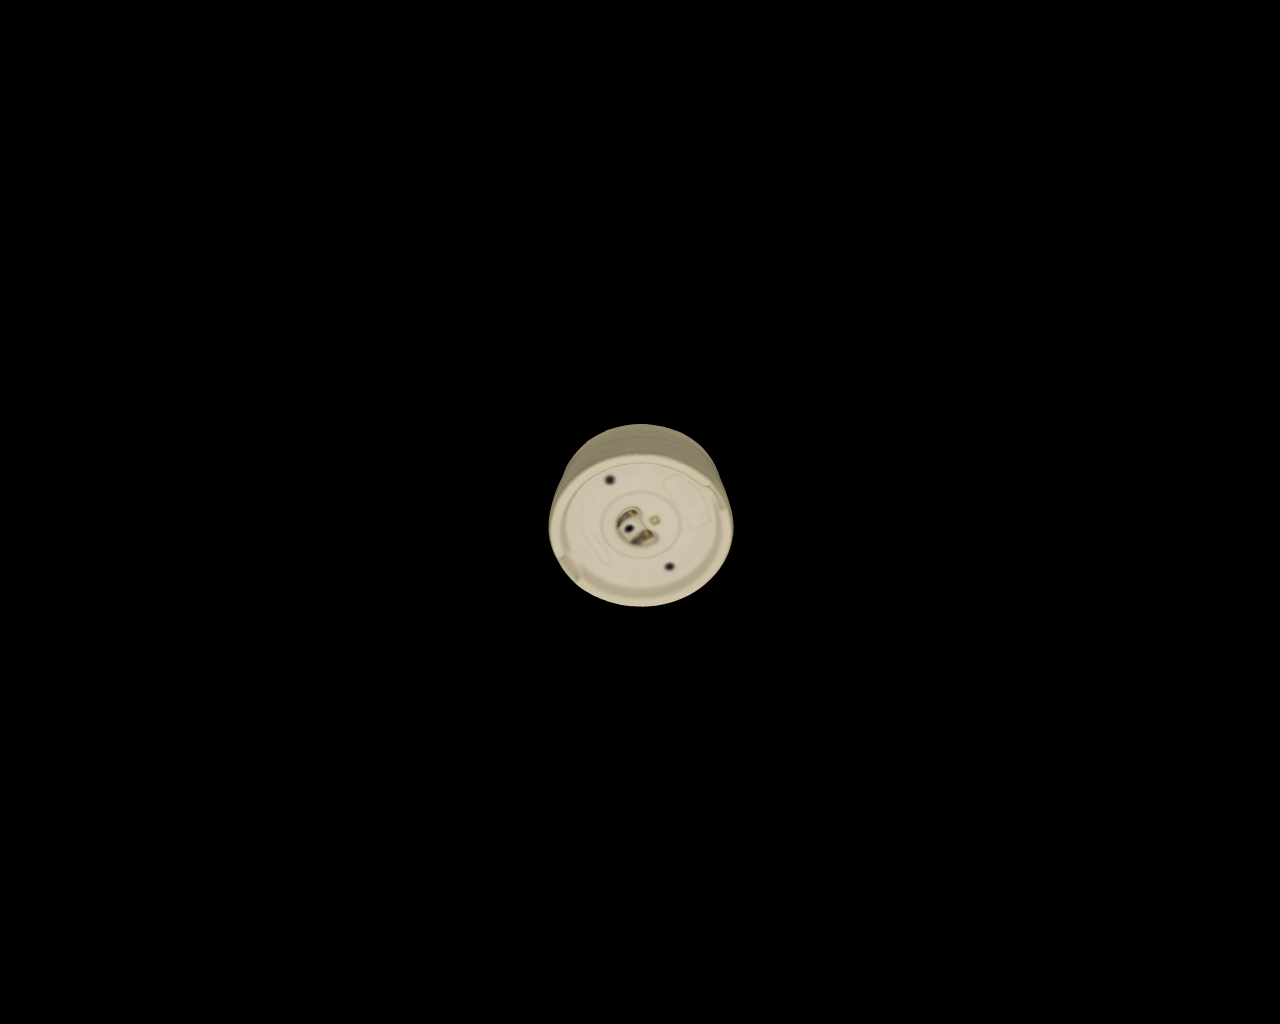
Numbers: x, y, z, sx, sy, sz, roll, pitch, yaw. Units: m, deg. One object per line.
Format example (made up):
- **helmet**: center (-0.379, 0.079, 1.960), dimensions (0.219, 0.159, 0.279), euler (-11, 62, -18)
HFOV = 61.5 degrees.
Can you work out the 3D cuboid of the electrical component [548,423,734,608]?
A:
- **electrical component**: center (0.001, -0.003, 0.650), dimensions (0.108, 0.108, 0.060), euler (0, 32, 0)
